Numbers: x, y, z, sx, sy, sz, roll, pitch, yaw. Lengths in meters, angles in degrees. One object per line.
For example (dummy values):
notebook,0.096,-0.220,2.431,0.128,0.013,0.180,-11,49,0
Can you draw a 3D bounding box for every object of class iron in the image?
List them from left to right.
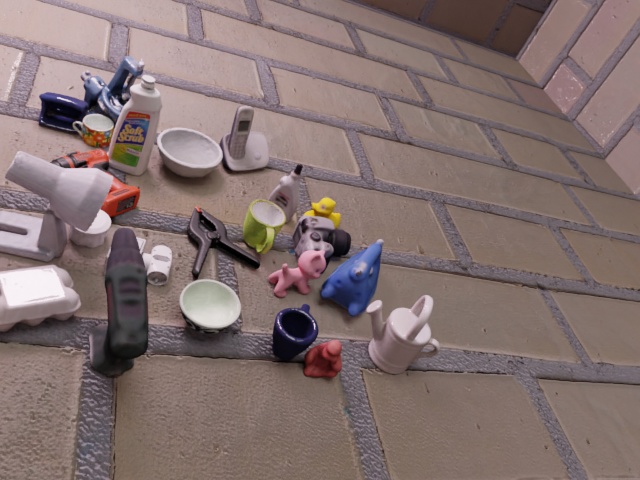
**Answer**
iron,0.105,0.064,1.381,0.118,0.141,0.259,32,38,6

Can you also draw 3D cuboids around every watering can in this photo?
watering can,0.181,0.193,1.236,0.173,0.194,0.101,14,39,-17

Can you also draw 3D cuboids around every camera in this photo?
camera,0.013,0.005,1.425,0.137,0.100,0.143,9,41,-23

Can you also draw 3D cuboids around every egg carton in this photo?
egg carton,-0.511,0.102,1.016,0.151,0.069,0.107,-9,51,-38

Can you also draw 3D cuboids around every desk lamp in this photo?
desk lamp,-0.512,-0.062,1.086,0.204,0.213,0.118,13,40,-18

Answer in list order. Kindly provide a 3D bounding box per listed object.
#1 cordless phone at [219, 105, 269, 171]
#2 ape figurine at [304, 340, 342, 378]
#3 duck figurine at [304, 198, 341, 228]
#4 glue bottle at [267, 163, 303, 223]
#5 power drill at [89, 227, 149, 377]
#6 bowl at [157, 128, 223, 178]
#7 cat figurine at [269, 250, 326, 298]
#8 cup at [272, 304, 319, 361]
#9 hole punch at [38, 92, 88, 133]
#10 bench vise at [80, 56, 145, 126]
cordless phone,-0.191,-0.281,1.560,0.148,0.185,0.094,-15,55,-42
ape figurine,0.015,0.237,1.166,0.077,0.092,0.076,37,38,12
duck figurine,0.014,-0.073,1.528,0.105,0.086,0.077,6,42,-26
glue bottle,-0.080,-0.127,1.460,0.078,0.173,0.037,31,38,5
power drill,-0.343,0.123,0.981,0.076,0.208,0.229,3,44,-29
bowl,-0.341,-0.213,1.479,0.168,0.074,0.167,17,39,-14
cat figurine,-0.041,0.066,1.309,0.128,0.117,0.067,-6,49,-36
cup,-0.057,0.192,1.172,0.091,0.095,0.118,27,37,-1
hole punch,-0.638,-0.334,1.422,0.109,0.091,0.101,12,40,-19
bench vise,-0.519,-0.378,1.440,0.207,0.219,0.121,24,38,-5
